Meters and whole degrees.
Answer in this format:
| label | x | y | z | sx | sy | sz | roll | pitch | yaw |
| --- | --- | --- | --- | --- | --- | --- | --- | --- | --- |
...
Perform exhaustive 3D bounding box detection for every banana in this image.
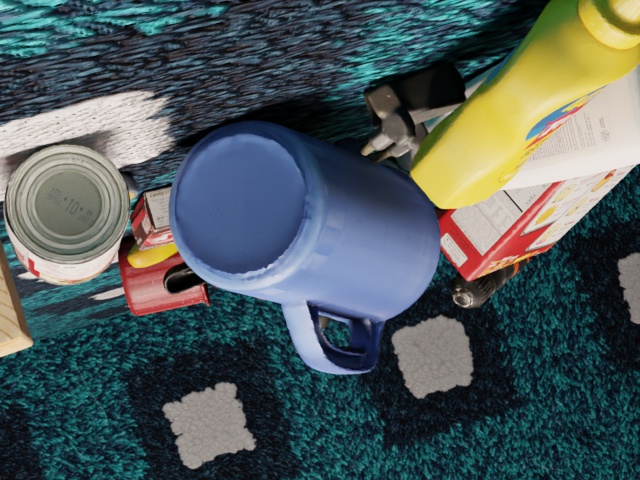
| label | x | y | z | sx | sy | sz | roll | pitch | yaw |
| --- | --- | --- | --- | --- | --- | --- | --- | --- | --- |
| banana | -0.114 | -0.003 | 1.031 | 0.037 | 0.069 | 0.197 | 18 | -175 | 25 |

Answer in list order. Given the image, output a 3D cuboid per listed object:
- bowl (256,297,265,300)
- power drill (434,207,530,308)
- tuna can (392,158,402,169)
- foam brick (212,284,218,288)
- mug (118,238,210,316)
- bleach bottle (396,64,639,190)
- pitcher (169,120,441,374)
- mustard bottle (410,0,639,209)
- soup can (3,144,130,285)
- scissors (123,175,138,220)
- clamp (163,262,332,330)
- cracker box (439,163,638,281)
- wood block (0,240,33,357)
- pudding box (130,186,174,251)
| label | x | y | z | sx | sy | sz | roll | pitch | yaw |
| --- | --- | --- | --- | --- | --- | --- | --- | --- | --- |
| bowl | -0.002 | 0.012 | 1.137 | 0.161 | 0.055 | 0.162 | -38 | 150 | -27 |
| power drill | 0.136 | 0.007 | 1.175 | 0.188 | 0.057 | 0.184 | 10 | -145 | 34 |
| tuna can | 0.081 | -0.042 | 1.137 | 0.033 | 0.086 | 0.086 | 20 | 173 | -4 |
| foam brick | -0.095 | 0.008 | 1.159 | 0.052 | 0.078 | 0.051 | -15 | 178 | -24 |
| mug | -0.165 | 0.038 | 1.136 | 0.081 | 0.093 | 0.117 | -12 | 153 | -3 |
| bleach bottle | 0.141 | -0.089 | 0.754 | 0.067 | 0.102 | 0.251 | -6 | 178 | -35 |
| pitcher | -0.005 | 0.001 | 0.758 | 0.145 | 0.149 | 0.242 | -51 | 160 | 9 |
| mustard bottle | 0.129 | -0.091 | 0.613 | 0.096 | 0.058 | 0.192 | -34 | 172 | -33 |
| soup can | -0.146 | -0.012 | 0.616 | 0.068 | 0.068 | 0.102 | -16 | 176 | -15 |
| scissors | -0.154 | -0.027 | 0.795 | 0.096 | 0.016 | 0.201 | -18 | 177 | 18 |
| clamp | -0.024 | 0.006 | 1.003 | 0.165 | 0.036 | 0.209 | 18 | -138 | 26 |
| cracker box | 0.219 | -0.066 | 0.983 | 0.163 | 0.072 | 0.214 | -15 | 151 | -50 |
| wood block | -0.260 | 0.043 | 0.748 | 0.090 | 0.091 | 0.206 | -16 | 177 | -14 |
| pudding box | -0.097 | -0.027 | 0.888 | 0.113 | 0.039 | 0.090 | -17 | 176 | -19 |
